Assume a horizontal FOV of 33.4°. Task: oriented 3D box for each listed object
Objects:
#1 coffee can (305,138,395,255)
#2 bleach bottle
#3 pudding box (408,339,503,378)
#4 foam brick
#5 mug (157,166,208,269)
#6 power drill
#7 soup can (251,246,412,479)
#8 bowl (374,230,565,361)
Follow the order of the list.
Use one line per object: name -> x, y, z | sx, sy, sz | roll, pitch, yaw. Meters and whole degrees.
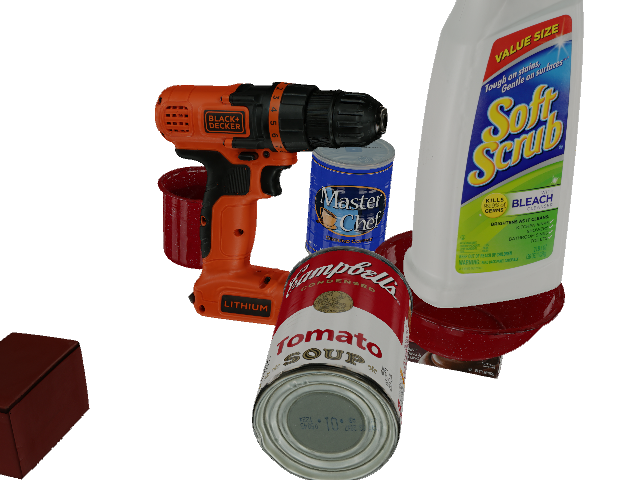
coffee can -> 0.036, -0.052, 1.337 | 0.103, 0.140, 0.103 | 3, 27, -2
bleach bottle -> 0.103, -0.086, 0.631 | 0.102, 0.251, 0.068 | -8, 28, -12
pudding box -> 0.140, 0.089, 1.127 | 0.113, 0.090, 0.039 | 10, 21, 11
foam brick -> -0.188, 0.100, 0.662 | 0.053, 0.051, 0.078 | 7, 28, 21
mug -> -0.120, -0.028, 1.115 | 0.093, 0.081, 0.117 | 7, 26, 5
power drill -> -0.037, -0.030, 0.828 | 0.185, 0.188, 0.057 | 5, 17, 21
soup can -> 0.008, 0.057, 0.510 | 0.068, 0.068, 0.102 | 0, 30, 8
bowl -> 0.118, 0.052, 0.888 | 0.162, 0.055, 0.162 | 5, 29, -3
